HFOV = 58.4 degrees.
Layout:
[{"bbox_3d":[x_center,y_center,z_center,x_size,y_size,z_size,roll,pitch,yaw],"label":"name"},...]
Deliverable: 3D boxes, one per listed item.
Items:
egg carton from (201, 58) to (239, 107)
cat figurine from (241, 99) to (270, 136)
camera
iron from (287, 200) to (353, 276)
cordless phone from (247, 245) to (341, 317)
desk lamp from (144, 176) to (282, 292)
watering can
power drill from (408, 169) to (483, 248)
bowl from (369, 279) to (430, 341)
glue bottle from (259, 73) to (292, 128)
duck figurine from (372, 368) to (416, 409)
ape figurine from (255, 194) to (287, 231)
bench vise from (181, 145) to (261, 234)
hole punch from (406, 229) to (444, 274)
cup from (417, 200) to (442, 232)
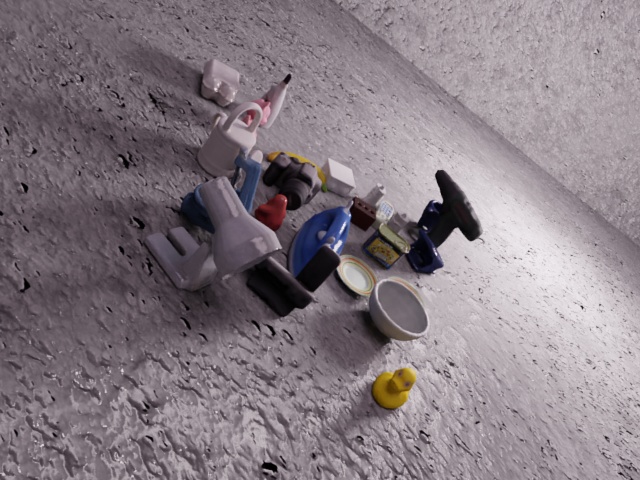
[{"bbox_3d":[-0.281,-0.444,1.613,0.107,0.069,0.150,23,37,-27],"label":"egg carton"},{"bbox_3d":[-0.180,-0.331,1.541,0.067,0.117,0.128,40,32,-2],"label":"cat figurine"},{"bbox_3d":[-0.069,-0.147,1.455,0.143,0.100,0.137,35,33,-10],"label":"camera"},{"bbox_3d":[0.012,0.005,1.323,0.119,0.141,0.258,37,32,-7],"label":"iron"},{"bbox_3d":[-0.048,0.053,1.161,0.147,0.184,0.094,40,32,-2],"label":"cordless phone"},{"bbox_3d":[-0.192,0.002,1.041,0.203,0.213,0.118,49,33,12],"label":"desk lamp"},{"bbox_3d":[-0.195,-0.238,1.343,0.173,0.193,0.101,43,32,3],"label":"watering can"},{"bbox_3d":[0.369,-0.066,1.722,0.229,0.208,0.076,50,33,14],"label":"power drill"},{"bbox_3d":[0.173,0.177,1.351,0.168,0.074,0.167,28,35,-21],"label":"bowl"},{"bbox_3d":[-0.130,-0.404,1.630,0.037,0.173,0.078,5,47,-44],"label":"glue bottle"},{"bbox_3d":[0.167,0.297,1.191,0.105,0.086,0.077,-9,58,-51],"label":"duck figurine"},{"bbox_3d":[-0.106,-0.070,1.332,0.078,0.092,0.076,19,38,-31],"label":"ape figurine"},{"bbox_3d":[-0.157,-0.074,1.164,0.208,0.219,0.121,32,33,-14],"label":"bench vise"},{"bbox_3d":[0.311,0.032,1.654,0.101,0.091,0.108,11,43,-39],"label":"hole punch"},{"bbox_3d":[0.345,-0.066,1.804,0.118,0.094,0.091,4,48,-45],"label":"cup"}]
